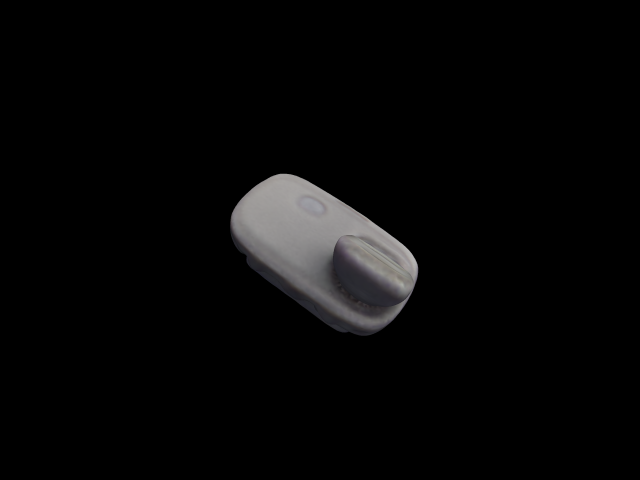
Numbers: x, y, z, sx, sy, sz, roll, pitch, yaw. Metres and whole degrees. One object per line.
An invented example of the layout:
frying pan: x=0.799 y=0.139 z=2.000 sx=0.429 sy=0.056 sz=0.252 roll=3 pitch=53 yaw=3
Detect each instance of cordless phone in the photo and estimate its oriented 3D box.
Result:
cordless phone: x=0.004 y=0.001 z=0.400 sx=0.147 sy=0.185 sz=0.094 roll=31 pitch=83 yaw=5
